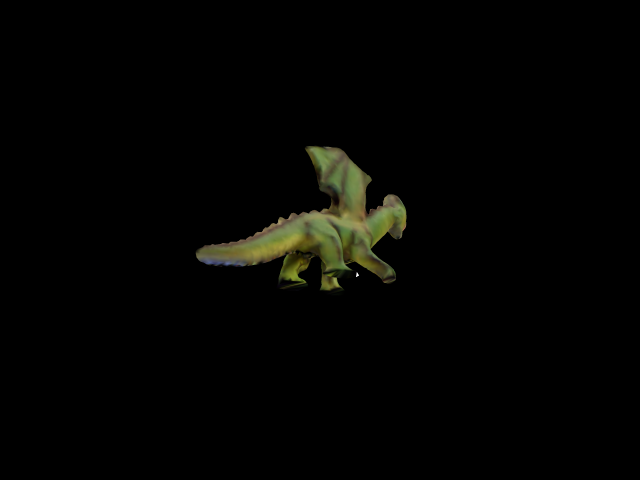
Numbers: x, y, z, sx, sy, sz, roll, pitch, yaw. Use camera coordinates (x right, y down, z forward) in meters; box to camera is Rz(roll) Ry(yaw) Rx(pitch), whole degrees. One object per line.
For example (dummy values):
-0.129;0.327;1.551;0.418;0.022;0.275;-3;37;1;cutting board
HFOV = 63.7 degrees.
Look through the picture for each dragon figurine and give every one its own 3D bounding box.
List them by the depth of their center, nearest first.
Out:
0.003;-0.043;0.850;0.408;0.247;0.121;14;-26;-34;dragon figurine
